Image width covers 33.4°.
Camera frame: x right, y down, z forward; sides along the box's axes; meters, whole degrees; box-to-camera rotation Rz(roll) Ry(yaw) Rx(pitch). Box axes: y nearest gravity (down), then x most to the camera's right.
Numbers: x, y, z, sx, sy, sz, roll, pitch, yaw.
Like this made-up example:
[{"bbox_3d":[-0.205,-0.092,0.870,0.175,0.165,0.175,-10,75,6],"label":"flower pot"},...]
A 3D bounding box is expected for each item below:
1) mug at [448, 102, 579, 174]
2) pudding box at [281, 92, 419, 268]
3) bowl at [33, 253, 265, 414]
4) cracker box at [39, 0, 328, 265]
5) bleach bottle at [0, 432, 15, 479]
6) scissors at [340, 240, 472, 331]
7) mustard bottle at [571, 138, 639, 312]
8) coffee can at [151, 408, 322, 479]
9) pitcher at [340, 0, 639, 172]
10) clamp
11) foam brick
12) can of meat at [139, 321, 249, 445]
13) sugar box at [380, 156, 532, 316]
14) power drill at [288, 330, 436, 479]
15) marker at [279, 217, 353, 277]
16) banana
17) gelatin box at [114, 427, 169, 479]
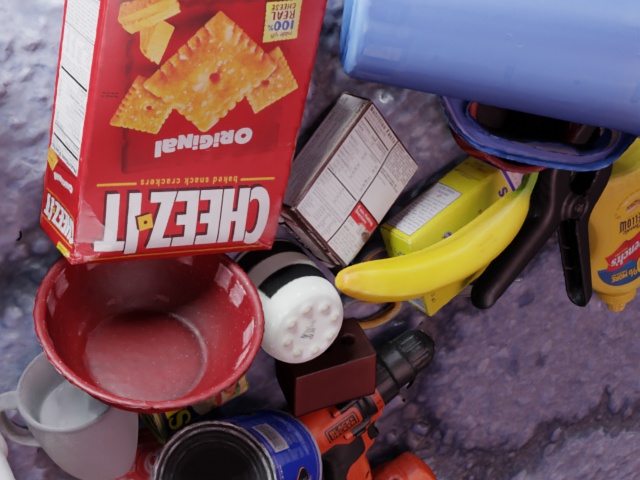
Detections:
[{"bbox_3d":[0.159,-0.114,0.879,0.093,0.081,0.117,23,92,-13],"label":"mug"},{"bbox_3d":[0.020,-0.047,0.853,0.113,0.039,0.090,-55,134,-14],"label":"pudding box"},{"bbox_3d":[-0.123,0.068,0.766,0.161,0.162,0.055,-16,143,-27],"label":"bowl"},{"bbox_3d":[-0.094,-0.093,0.733,0.163,0.072,0.214,-4,120,-33],"label":"cracker box"},{"bbox_3d":[-0.225,0.224,0.713,0.102,0.251,0.068,-41,133,-8],"label":"bleach bottle"},{"bbox_3d":[0.100,0.032,0.987,0.201,0.016,0.096,-14,124,-28],"label":"scissors"},{"bbox_3d":[0.298,-0.003,1.077,0.096,0.058,0.191,-28,130,-19],"label":"mustard bottle"},{"bbox_3d":[-0.064,0.193,0.870,0.103,0.103,0.140,-54,166,4],"label":"coffee can"},{"bbox_3d":[0.139,-0.145,0.773,0.242,0.145,0.149,7,79,-4],"label":"pitcher"},{"bbox_3d":[0.209,-0.028,0.950,0.164,0.036,0.210,-7,115,-41],"label":"clamp"},{"bbox_3d":[0.004,0.110,0.931,0.078,0.053,0.051,-15,132,-16],"label":"foam brick"},{"bbox_3d":[-0.111,0.100,0.851,0.083,0.058,0.102,-29,130,-21],"label":"can of meat"},{"bbox_3d":[0.138,-0.021,0.949,0.176,0.048,0.093,-36,132,-18],"label":"sugar box"},{"bbox_3d":[0.051,0.190,1.024,0.184,0.057,0.187,-33,128,-10],"label":"power drill"},{"bbox_3d":[-0.006,0.001,0.891,0.020,0.020,0.121,-48,134,-2],"label":"marker"},{"bbox_3d":[0.099,0.008,0.874,0.197,0.037,0.069,-30,123,-17],"label":"banana"},{"bbox_3d":[-0.148,0.201,0.905,0.073,0.030,0.089,-9,122,-31],"label":"gelatin box"}]
